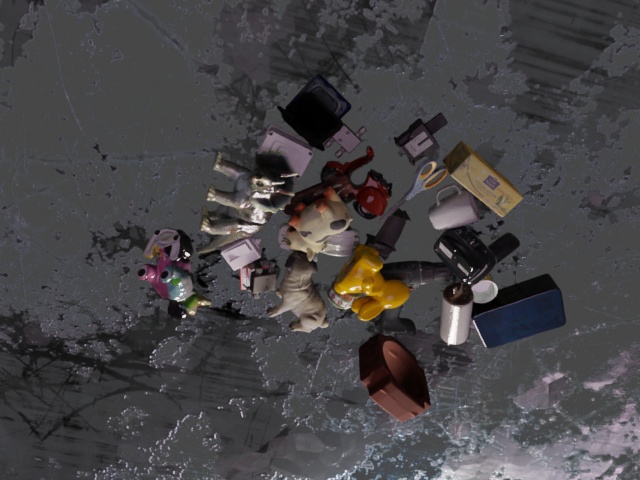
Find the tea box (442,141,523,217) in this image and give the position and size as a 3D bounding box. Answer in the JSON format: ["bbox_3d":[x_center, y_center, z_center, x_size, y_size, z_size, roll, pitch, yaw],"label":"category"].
[{"bbox_3d":[0.369,-0.139,1.224,0.169,0.098,0.068,33,114,-18],"label":"tea box"}]

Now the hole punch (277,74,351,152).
[{"bbox_3d":[-0.007,-0.279,1.167,0.142,0.092,0.116,38,141,-22],"label":"hole punch"}]

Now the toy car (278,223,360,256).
[{"bbox_3d":[-0.003,-0.004,1.319,0.202,0.056,0.073,6,118,-3],"label":"toy car"}]

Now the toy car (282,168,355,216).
[{"bbox_3d":[-0.011,-0.098,1.233,0.202,0.053,0.089,-16,111,40],"label":"toy car"}]

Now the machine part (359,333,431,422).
[{"bbox_3d":[0.195,0.363,1.433,0.201,0.201,0.087,40,113,-19],"label":"machine part"}]

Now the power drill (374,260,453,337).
[{"bbox_3d":[0.223,0.148,1.388,0.232,0.086,0.207,2,122,1],"label":"power drill"}]

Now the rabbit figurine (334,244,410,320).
[{"bbox_3d":[0.132,0.114,1.286,0.173,0.122,0.162,28,92,-14],"label":"rabbit figurine"}]

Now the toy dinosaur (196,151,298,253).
[{"bbox_3d":[-0.170,-0.073,1.231,0.192,0.131,0.404,13,147,-12],"label":"toy dinosaur"}]

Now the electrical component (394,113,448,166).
[{"bbox_3d":[0.234,-0.231,1.204,0.119,0.048,0.074,-32,114,18],"label":"electrical component"}]

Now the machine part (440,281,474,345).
[{"bbox_3d":[0.353,0.192,1.389,0.079,0.079,0.242,-7,133,4],"label":"machine part"}]

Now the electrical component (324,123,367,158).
[{"bbox_3d":[0.058,-0.232,1.217,0.063,0.021,0.094,42,111,-19],"label":"electrical component"}]

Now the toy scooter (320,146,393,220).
[{"bbox_3d":[0.102,-0.138,1.237,0.184,0.075,0.135,39,116,-14],"label":"toy scooter"}]

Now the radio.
[{"bbox_3d":[0.519,0.191,1.415,0.230,0.073,0.131,-21,117,12],"label":"radio"}]

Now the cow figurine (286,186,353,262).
[{"bbox_3d":[-0.006,-0.028,1.211,0.127,0.085,0.195,43,136,-19],"label":"cow figurine"}]

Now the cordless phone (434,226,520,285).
[{"bbox_3d":[0.389,0.010,1.316,0.184,0.147,0.088,-31,152,-19],"label":"cordless phone"}]

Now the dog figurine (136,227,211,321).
[{"bbox_3d":[-0.350,0.094,1.349,0.109,0.191,0.219,0,150,19],"label":"dog figurine"}]

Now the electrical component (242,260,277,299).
[{"bbox_3d":[-0.152,0.096,1.347,0.078,0.045,0.102,-14,125,-25],"label":"electrical component"}]

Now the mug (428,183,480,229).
[{"bbox_3d":[0.308,-0.075,1.269,0.107,0.081,0.109,-24,120,23],"label":"mug"}]

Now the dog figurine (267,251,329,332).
[{"bbox_3d":[-0.028,0.127,1.327,0.172,0.121,0.190,21,132,-11],"label":"dog figurine"}]

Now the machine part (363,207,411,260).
[{"bbox_3d":[0.166,-0.016,1.324,0.084,0.039,0.138,28,116,-8],"label":"machine part"}]
